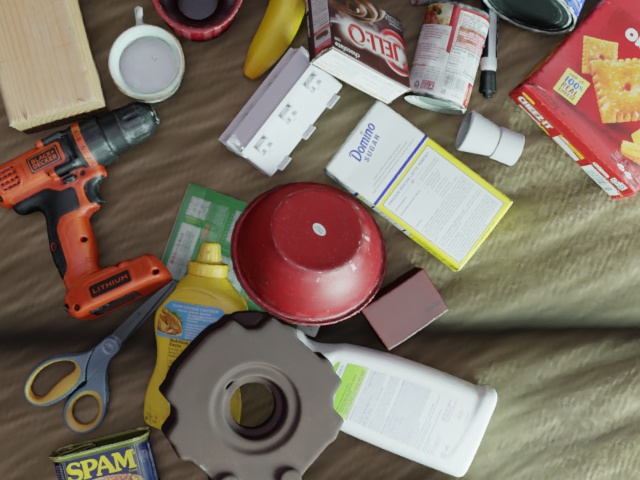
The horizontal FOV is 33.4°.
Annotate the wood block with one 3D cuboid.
[{"bbox_3d":[-0.284,-0.219,1.062,0.091,0.090,0.206,-15,90,-3],"label":"wood block"}]

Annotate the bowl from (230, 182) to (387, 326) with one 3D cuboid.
[{"bbox_3d":[-0.007,0.001,1.063,0.162,0.055,0.162,4,64,-8],"label":"bowl"}]

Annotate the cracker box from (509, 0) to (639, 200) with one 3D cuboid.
[{"bbox_3d":[0.331,-0.174,1.111,0.164,0.072,0.213,44,86,-2],"label":"cracker box"}]

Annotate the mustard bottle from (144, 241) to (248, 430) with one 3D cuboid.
[{"bbox_3d":[-0.120,0.097,1.072,0.096,0.058,0.191,8,94,17],"label":"mustard bottle"}]

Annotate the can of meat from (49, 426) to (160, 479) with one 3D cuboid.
[{"bbox_3d":[-0.212,0.243,1.075,0.102,0.057,0.084,-13,92,-4],"label":"can of meat"}]

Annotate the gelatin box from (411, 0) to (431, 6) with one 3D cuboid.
[{"bbox_3d":[0.128,-0.297,1.120,0.073,0.030,0.089,-8,90,-4],"label":"gelatin box"}]

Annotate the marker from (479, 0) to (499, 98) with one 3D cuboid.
[{"bbox_3d":[0.179,-0.211,1.127,0.020,0.020,0.121,2,89,-4],"label":"marker"}]

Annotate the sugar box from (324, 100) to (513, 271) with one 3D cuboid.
[{"bbox_3d":[0.101,-0.055,1.107,0.176,0.048,0.093,38,86,1],"label":"sugar box"}]

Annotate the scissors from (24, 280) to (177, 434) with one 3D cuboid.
[{"bbox_3d":[-0.206,0.126,1.074,0.202,0.016,0.096,-28,100,12],"label":"scissors"}]

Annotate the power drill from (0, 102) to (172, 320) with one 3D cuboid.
[{"bbox_3d":[-0.218,-0.029,1.064,0.184,0.057,0.188,-27,77,3],"label":"power drill"}]

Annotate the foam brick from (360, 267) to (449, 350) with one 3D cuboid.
[{"bbox_3d":[0.085,0.070,1.100,0.078,0.051,0.053,-33,92,-4],"label":"foam brick"}]

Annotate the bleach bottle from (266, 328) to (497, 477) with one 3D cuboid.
[{"bbox_3d":[0.046,0.149,1.092,0.251,0.068,0.102,24,87,-1],"label":"bleach bottle"}]

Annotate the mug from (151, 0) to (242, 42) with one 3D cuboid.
[{"bbox_3d":[-0.132,-0.256,1.076,0.093,0.081,0.117,-45,92,-4],"label":"mug"}]

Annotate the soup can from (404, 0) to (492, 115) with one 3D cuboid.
[{"bbox_3d":[0.131,-0.187,1.100,0.068,0.068,0.102,15,88,-4],"label":"soup can"}]

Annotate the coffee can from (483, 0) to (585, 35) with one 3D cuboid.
[{"bbox_3d":[0.237,-0.296,1.084,0.103,0.103,0.140,25,81,-3],"label":"coffee can"}]

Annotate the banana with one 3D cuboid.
[{"bbox_3d":[-0.039,-0.263,1.101,0.070,0.037,0.198,3,85,40],"label":"banana"}]

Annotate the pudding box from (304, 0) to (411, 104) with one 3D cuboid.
[{"bbox_3d":[0.038,-0.198,1.066,0.113,0.039,0.090,19,53,-37],"label":"pudding box"}]
